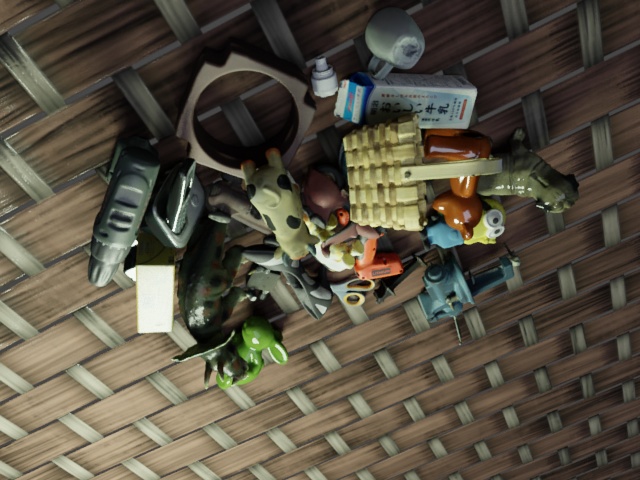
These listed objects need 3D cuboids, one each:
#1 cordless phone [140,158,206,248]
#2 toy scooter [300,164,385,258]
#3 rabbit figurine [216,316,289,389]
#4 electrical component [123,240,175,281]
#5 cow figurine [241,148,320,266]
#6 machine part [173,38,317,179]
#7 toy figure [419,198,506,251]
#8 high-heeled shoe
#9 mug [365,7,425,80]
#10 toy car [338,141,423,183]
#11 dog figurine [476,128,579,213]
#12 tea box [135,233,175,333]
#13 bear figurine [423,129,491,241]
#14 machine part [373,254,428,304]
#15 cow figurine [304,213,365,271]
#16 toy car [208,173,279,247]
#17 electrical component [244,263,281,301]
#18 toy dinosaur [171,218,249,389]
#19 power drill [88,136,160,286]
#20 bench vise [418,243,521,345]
[{"bbox_3d":[-0.231,-0.090,0.901,0.089,0.147,0.184,24,136,-9],"label":"cordless phone"},{"bbox_3d":[0.022,-0.046,0.989,0.135,0.184,0.075,-47,171,-9],"label":"toy scooter"},{"bbox_3d":[-0.148,0.244,1.201,0.159,0.121,0.170,13,125,-29],"label":"rabbit figurine"},{"bbox_3d":[-0.345,0.042,1.053,0.075,0.048,0.119,-23,130,3],"label":"electrical component"},{"bbox_3d":[-0.060,-0.044,0.908,0.085,0.127,0.194,-18,142,6],"label":"cow figurine"},{"bbox_3d":[-0.124,-0.210,0.889,0.201,0.087,0.201,17,122,-23],"label":"machine part"},{"bbox_3d":[0.296,-0.035,1.121,0.180,0.089,0.082,-15,146,10],"label":"toy figure"},{"bbox_3d":[-0.068,0.089,1.096,0.248,0.086,0.145,9,94,-39],"label":"high-heeled shoe"},{"bbox_3d":[0.116,-0.306,0.857,0.080,0.107,0.109,28,114,-27],"label":"mug"},{"bbox_3d":[0.118,-0.134,0.991,0.162,0.103,0.109,-5,128,-7],"label":"toy car"},{"bbox_3d":[0.366,-0.106,1.012,0.172,0.191,0.121,-30,127,12],"label":"dog figurine"},{"bbox_3d":[-0.305,0.081,0.998,0.068,0.098,0.169,0,126,-15],"label":"tea box"},{"bbox_3d":[0.246,-0.106,1.000,0.132,0.120,0.195,9,120,6],"label":"bear figurine"},{"bbox_3d":[0.174,0.085,1.193,0.139,0.084,0.039,-41,93,7],"label":"machine part"},{"bbox_3d":[-0.002,-0.005,1.064,0.167,0.068,0.098,43,146,-13],"label":"cow figurine"},{"bbox_3d":[-0.118,-0.051,0.986,0.053,0.089,0.202,0,159,43],"label":"toy car"},{"bbox_3d":[-0.127,0.086,1.135,0.078,0.045,0.102,22,118,-25],"label":"electrical component"},{"bbox_3d":[-0.213,0.095,1.009,0.131,0.192,0.404,3,119,7],"label":"toy dinosaur"},{"bbox_3d":[-0.324,-0.066,0.877,0.086,0.207,0.232,20,117,-18],"label":"power drill"},{"bbox_3d":[0.336,0.103,1.211,0.241,0.129,0.223,-24,131,11],"label":"bench vise"}]
